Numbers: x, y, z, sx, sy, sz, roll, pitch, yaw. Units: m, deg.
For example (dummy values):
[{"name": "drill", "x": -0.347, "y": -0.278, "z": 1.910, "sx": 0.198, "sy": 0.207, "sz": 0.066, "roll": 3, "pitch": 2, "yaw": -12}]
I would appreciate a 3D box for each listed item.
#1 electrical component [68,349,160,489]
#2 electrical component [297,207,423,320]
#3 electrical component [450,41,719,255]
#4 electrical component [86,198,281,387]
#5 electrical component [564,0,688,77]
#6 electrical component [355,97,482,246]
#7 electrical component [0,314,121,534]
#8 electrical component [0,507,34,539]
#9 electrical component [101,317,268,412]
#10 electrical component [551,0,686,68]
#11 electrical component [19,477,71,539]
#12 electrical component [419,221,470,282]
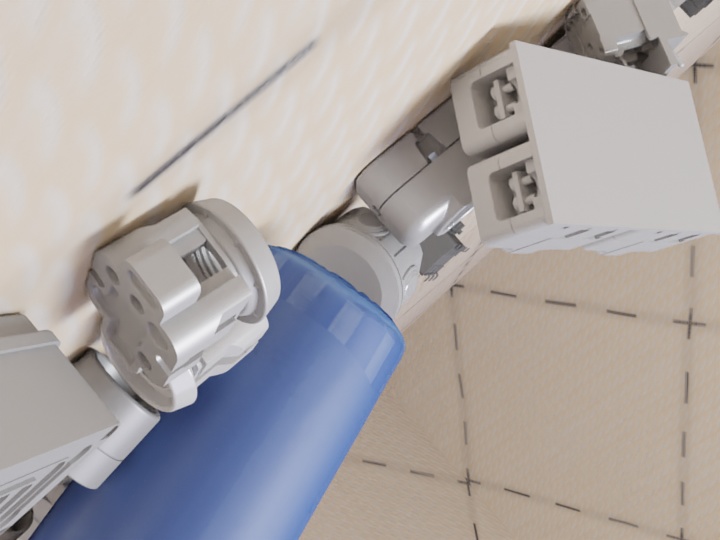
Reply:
[{"name": "electrical component", "x": -0.134, "y": 0.073, "z": 0.538, "sx": 0.047, "sy": 0.055, "sz": 0.055, "roll": -44, "pitch": 174, "yaw": -5}, {"name": "electrical component", "x": 0.000, "y": 0.000, "z": 0.731, "sx": 0.080, "sy": 0.080, "sz": 0.051, "roll": -46, "pitch": 177, "yaw": 40}, {"name": "electrical component", "x": 0.142, "y": -0.068, "z": 0.668, "sx": 0.186, "sy": 0.105, "sz": 0.060, "roll": 0, "pitch": 165, "yaw": -43}, {"name": "electrical component", "x": -0.070, "y": 0.006, "z": 0.437, "sx": 0.057, "sy": 0.058, "sz": 0.078, "roll": -34, "pitch": 172, "yaw": -30}, {"name": "electrical component", "x": 0.175, "y": -0.161, "z": 0.719, "sx": 0.064, "sy": 0.081, "sz": 0.042, "roll": -16, "pitch": 167, "yaw": -14}, {"name": "electrical component", "x": 0.052, "y": -0.062, "z": 0.693, "sx": 0.095, "sy": 0.059, "sz": 0.053, "roll": -40, "pitch": 174, "yaw": -7}, {"name": "electrical component", "x": -0.144, "y": 0.061, "z": 0.366, "sx": 0.078, "sy": 0.057, "sz": 0.113, "roll": -42, "pitch": 174, "yaw": 8}, {"name": "electrical component", "x": -0.221, "y": 0.149, "z": 0.587, "sx": 0.081, "sy": 0.043, "sz": 0.043, "roll": -43, "pitch": 174, "yaw": 16}, {"name": "electrical component", "x": -0.086, "y": 0.031, "z": 0.517, "sx": 0.057, "sy": 0.058, "sz": 0.078, "roll": -41, "pitch": 175, "yaw": -31}, {"name": "electrical component", "x": 0.203, "y": -0.169, "z": 0.779, "sx": 0.138, "sy": 0.073, "sz": 0.052, "roll": -41, "pitch": -179, "yaw": 2}, {"name": "electrical component", "x": -0.209, "y": 0.173, "z": 0.768, "sx": 0.055, "sy": 0.066, "sz": 0.048, "roll": -63, "pitch": 168, "yaw": 14}, {"name": "electrical component", "x": 0.058, "y": -0.028, "z": 0.959, "sx": 0.079, "sy": 0.063, "sz": 0.121, "roll": -42, "pitch": 174, "yaw": 7}]
